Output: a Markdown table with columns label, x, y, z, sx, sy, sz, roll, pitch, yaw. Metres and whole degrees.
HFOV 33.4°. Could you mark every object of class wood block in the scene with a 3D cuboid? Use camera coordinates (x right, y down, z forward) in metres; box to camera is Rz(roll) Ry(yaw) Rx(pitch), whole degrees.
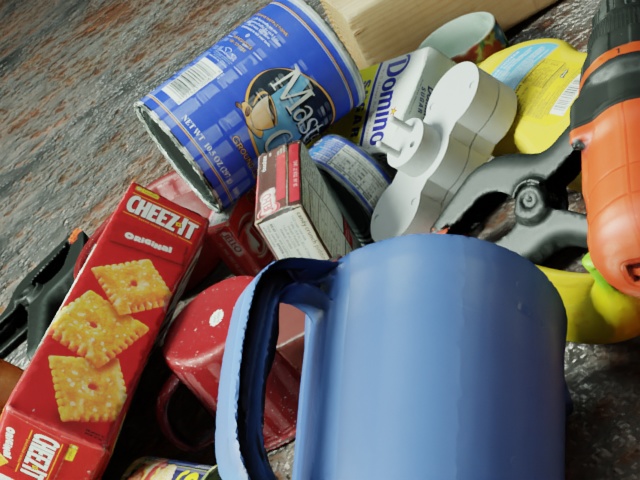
| label | x | y | z | sx | sy | sz | roll | pitch | yaw |
| --- | --- | --- | --- | --- | --- | --- | --- | --- | --- |
| wood block | 0.115 | -0.221 | 0.940 | 0.206 | 0.090 | 0.090 | -30 | 31 | -1 |

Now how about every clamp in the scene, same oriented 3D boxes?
| label | x | y | z | sx | sy | sz | roll | pitch | yaw |
| --- | --- | --- | --- | --- | --- | --- | --- | --- | --- |
| clamp | -0.275 | 0.068 | 1.003 | 0.165 | 0.036 | 0.209 | -21 | 29 | 28 |
| clamp | 0.140 | -0.033 | 0.655 | 0.172 | 0.039 | 0.120 | -11 | 68 | 37 |

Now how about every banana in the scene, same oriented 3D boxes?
| label | x | y | z | sx | sy | sz | roll | pitch | yaw |
| --- | --- | --- | --- | --- | --- | --- | --- | --- | --- |
| banana | 0.129 | 0.026 | 0.575 | 0.037 | 0.069 | 0.198 | -45 | 8 | -12 |

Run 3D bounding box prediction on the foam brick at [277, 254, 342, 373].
| label | x | y | z | sx | sy | sz | roll | pitch | yaw |
| --- | --- | --- | --- | --- | --- | --- | --- | --- | --- |
| foam brick | 0.013 | 0.058 | 0.652 | 0.051 | 0.078 | 0.053 | -29 | 38 | 17 |

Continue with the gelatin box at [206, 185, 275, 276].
| label | x | y | z | sx | sy | sz | roll | pitch | yaw |
| --- | --- | --- | --- | --- | --- | --- | --- | --- | --- |
| gelatin box | -0.049 | -0.011 | 0.837 | 0.030 | 0.073 | 0.089 | -16 | 33 | 31 |

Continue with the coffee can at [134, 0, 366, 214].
| label | x | y | z | sx | sy | sz | roll | pitch | yaw |
| --- | --- | --- | --- | --- | --- | --- | --- | --- | --- |
| coffee can | -0.051 | -0.102 | 0.793 | 0.140 | 0.102 | 0.103 | -39 | 28 | -10 |

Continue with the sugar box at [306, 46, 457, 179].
| label | x | y | z | sx | sy | sz | roll | pitch | yaw |
| --- | --- | --- | --- | --- | --- | --- | --- | --- | --- |
| sugar box | 0.033 | -0.090 | 0.850 | 0.177 | 0.048 | 0.093 | -11 | 54 | 58 |

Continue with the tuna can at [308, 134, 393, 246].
| label | x | y | z | sx | sy | sz | roll | pitch | yaw |
| --- | --- | --- | --- | --- | --- | --- | --- | --- | --- |
| tuna can | 0.020 | -0.036 | 0.787 | 0.033 | 0.086 | 0.086 | -45 | 29 | -19 |

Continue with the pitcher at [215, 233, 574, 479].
| label | x | y | z | sx | sy | sz | roll | pitch | yaw |
| --- | --- | --- | --- | --- | --- | --- | --- | --- | --- |
| pitcher | 0.036 | 0.119 | 0.464 | 0.149 | 0.145 | 0.242 | -5 | 43 | 14 |

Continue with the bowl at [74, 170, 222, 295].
| label | x | y | z | sx | sy | sz | roll | pitch | yaw |
| --- | --- | --- | --- | --- | --- | --- | --- | --- | --- |
| bowl | -0.132 | 0.005 | 0.923 | 0.162 | 0.055 | 0.162 | -27 | 29 | 16 |

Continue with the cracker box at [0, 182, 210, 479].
| label | x | y | z | sx | sy | sz | roll | pitch | yaw |
| --- | --- | --- | --- | --- | --- | --- | --- | --- | --- |
| cracker box | -0.155 | 0.091 | 0.730 | 0.164 | 0.072 | 0.213 | -59 | 8 | 42 |

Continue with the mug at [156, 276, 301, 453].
| label | x | y | z | sx | sy | sz | roll | pitch | yaw |
| --- | --- | --- | --- | --- | --- | --- | --- | --- | --- |
| mug | -0.057 | 0.085 | 0.689 | 0.117 | 0.081 | 0.093 | -42 | 29 | -11 |

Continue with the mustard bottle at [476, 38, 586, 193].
| label | x | y | z | sx | sy | sz | roll | pitch | yaw |
| --- | --- | --- | --- | --- | --- | --- | --- | --- | --- |
| mustard bottle | 0.156 | -0.097 | 0.758 | 0.096 | 0.058 | 0.192 | -53 | 29 | -1 |

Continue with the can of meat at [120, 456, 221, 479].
| label | x | y | z | sx | sy | sz | roll | pitch | yaw |
| --- | --- | --- | --- | --- | --- | --- | --- | --- | --- |
| can of meat | -0.091 | 0.175 | 0.618 | 0.084 | 0.057 | 0.102 | -5 | 40 | 48 |

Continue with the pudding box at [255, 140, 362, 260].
| label | x | y | z | sx | sy | sz | roll | pitch | yaw |
| --- | --- | --- | --- | --- | --- | --- | --- | --- | --- |
| pudding box | -0.005 | 0.001 | 0.728 | 0.039 | 0.113 | 0.090 | -23 | 30 | 14 |

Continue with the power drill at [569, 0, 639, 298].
| label | x | y | z | sx | sy | sz | roll | pitch | yaw |
| --- | --- | --- | --- | --- | --- | --- | --- | --- | --- |
| power drill | 0.166 | -0.002 | 0.468 | 0.057 | 0.187 | 0.184 | -20 | 33 | 30 |
